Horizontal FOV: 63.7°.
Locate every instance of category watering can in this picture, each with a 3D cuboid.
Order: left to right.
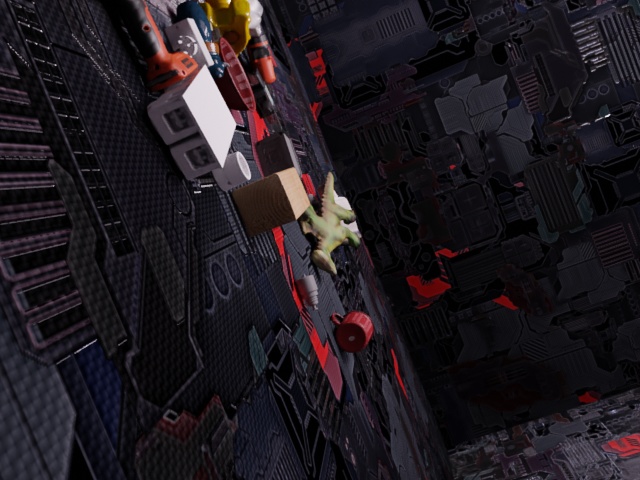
[{"bbox_3d":[0.056,-0.084,1.778,0.347,0.103,0.225,6,63,-79],"label":"watering can"}]

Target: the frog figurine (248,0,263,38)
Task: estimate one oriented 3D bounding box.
[{"bbox_3d":[-0.217,-0.568,1.287,0.138,0.121,0.160,37,16,8],"label":"frog figurine"}]

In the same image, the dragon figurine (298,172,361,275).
[{"bbox_3d":[0.004,-0.073,1.455,0.239,0.121,0.419,41,32,-53],"label":"dragon figurine"}]
